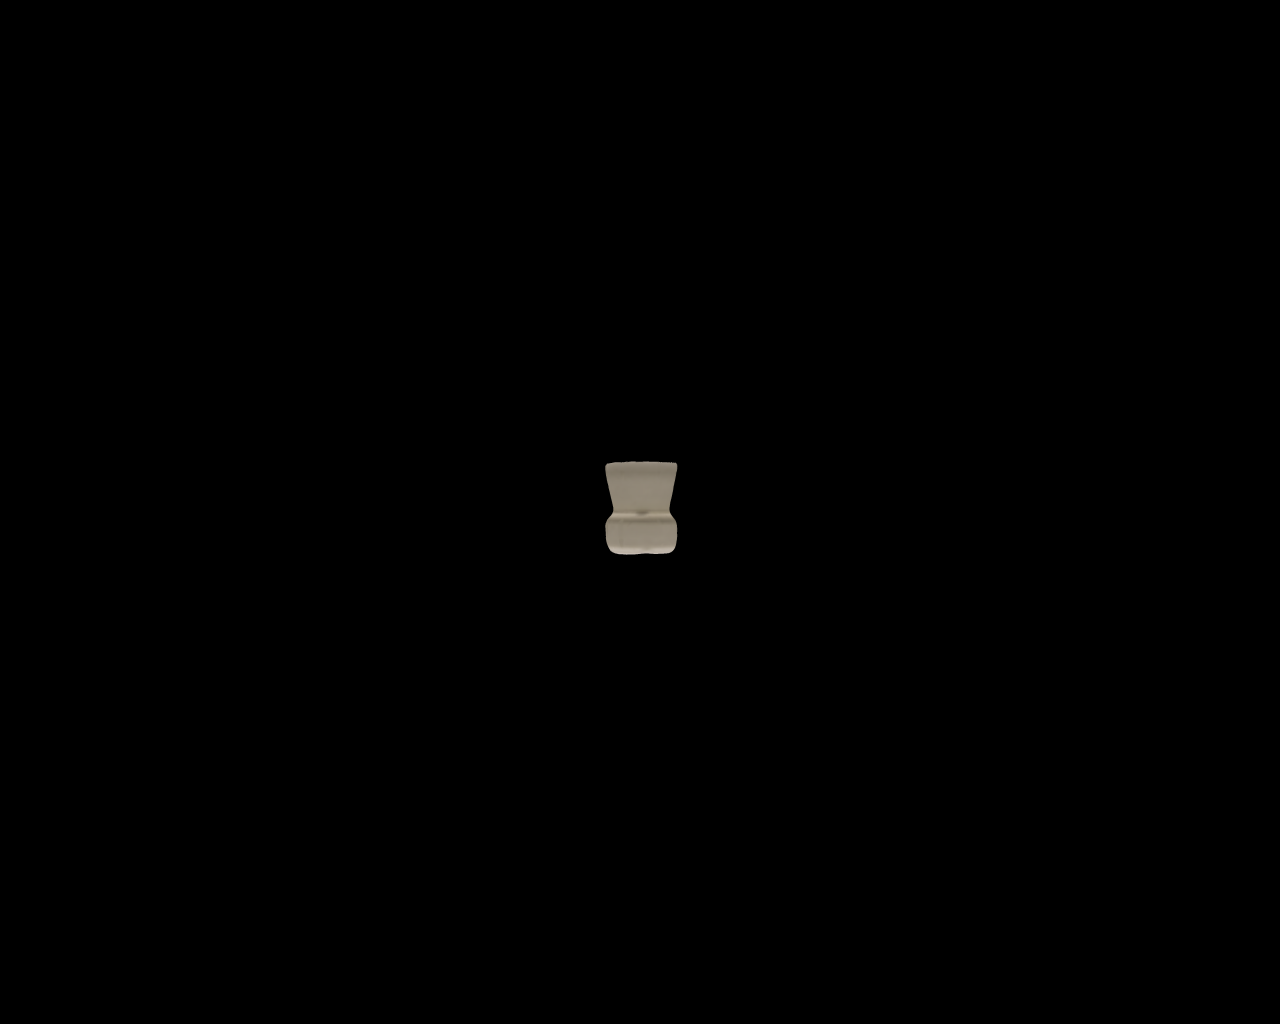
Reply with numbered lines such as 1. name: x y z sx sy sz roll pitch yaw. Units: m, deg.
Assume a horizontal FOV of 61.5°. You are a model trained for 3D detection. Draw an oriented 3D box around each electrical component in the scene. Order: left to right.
1. electrical component: 0.001 -0.003 0.650 0.045 0.055 0.045 0 0 0
